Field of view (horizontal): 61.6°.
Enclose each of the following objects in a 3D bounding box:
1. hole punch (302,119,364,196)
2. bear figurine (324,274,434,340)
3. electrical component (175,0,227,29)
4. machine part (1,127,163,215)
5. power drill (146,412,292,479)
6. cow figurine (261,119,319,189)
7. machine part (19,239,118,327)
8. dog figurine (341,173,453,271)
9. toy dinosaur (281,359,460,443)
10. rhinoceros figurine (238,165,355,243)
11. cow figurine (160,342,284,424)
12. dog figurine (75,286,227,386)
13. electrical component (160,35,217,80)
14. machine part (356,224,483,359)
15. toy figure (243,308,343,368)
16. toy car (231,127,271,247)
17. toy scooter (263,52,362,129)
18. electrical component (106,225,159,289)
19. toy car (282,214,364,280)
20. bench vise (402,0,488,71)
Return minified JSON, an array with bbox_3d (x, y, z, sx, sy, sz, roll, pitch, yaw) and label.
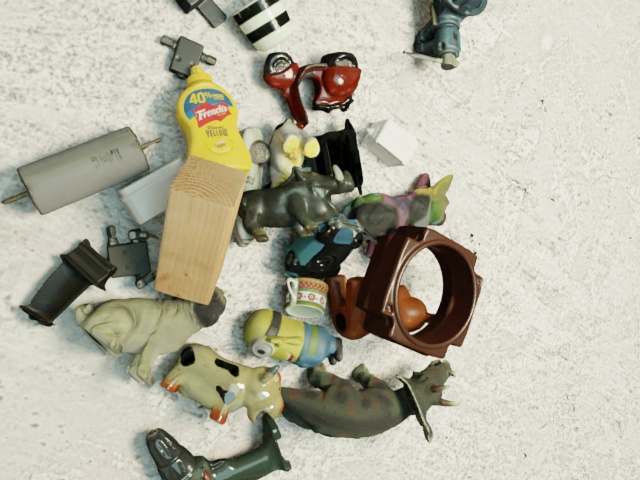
[{"bbox_3d":[0.015,-0.139,0.972,0.116,0.092,0.142,-22,101,-51],"label":"hole punch"},{"bbox_3d":[0.121,0.120,1.011,0.196,0.120,0.131,-8,93,-25],"label":"bear figurine"},{"bbox_3d":[-0.199,-0.402,0.868,0.075,0.048,0.119,-44,108,-15],"label":"electrical component"},{"bbox_3d":[-0.349,-0.105,0.802,0.243,0.079,0.079,-27,104,-20],"label":"machine part"},{"bbox_3d":[-0.162,0.380,0.922,0.207,0.086,0.231,-25,105,-25],"label":"power drill"},{"bbox_3d":[-0.064,-0.118,0.926,0.068,0.098,0.167,-1,124,-29],"label":"cow figurine"},{"bbox_3d":[-0.382,0.071,0.815,0.084,0.039,0.139,45,79,-4],"label":"machine part"},{"bbox_3d":[0.157,-0.062,1.020,0.191,0.109,0.219,47,71,-28],"label":"dog figurine"},{"bbox_3d":[0.061,0.296,0.956,0.405,0.192,0.131,0,92,-26],"label":"toy dinosaur"},{"bbox_3d":[-0.037,-0.060,0.853,0.190,0.073,0.112,-14,78,-3],"label":"rhinoceros figurine"},{"bbox_3d":[-0.148,0.236,0.890,0.195,0.085,0.127,29,76,5],"label":"cow figurine"},{"bbox_3d":[-0.262,0.112,0.857,0.172,0.121,0.190,52,60,-24],"label":"dog figurine"},{"bbox_3d":[-0.219,-0.294,0.879,0.094,0.021,0.063,20,86,-25],"label":"electrical component"},{"bbox_3d":[0.177,0.089,0.926,0.201,0.087,0.201,27,81,-29],"label":"machine part"},{"bbox_3d":[-0.049,0.177,0.955,0.180,0.089,0.082,13,126,-20],"label":"toy figure"},{"bbox_3d":[-0.126,-0.088,0.907,0.056,0.074,0.201,5,91,-28],"label":"toy car"},{"bbox_3d":[-0.009,-0.259,0.949,0.184,0.075,0.135,-8,97,-21],"label":"toy scooter"},{"bbox_3d":[-0.297,0.027,0.854,0.078,0.045,0.102,-3,94,-25],"label":"electrical component"},{"bbox_3d":[-0.002,-0.003,0.948,0.109,0.161,0.103,8,47,-34],"label":"toy car"},{"bbox_3d":[0.263,-0.437,0.981,0.129,0.240,0.223,21,69,-21],"label":"bench vise"}]
